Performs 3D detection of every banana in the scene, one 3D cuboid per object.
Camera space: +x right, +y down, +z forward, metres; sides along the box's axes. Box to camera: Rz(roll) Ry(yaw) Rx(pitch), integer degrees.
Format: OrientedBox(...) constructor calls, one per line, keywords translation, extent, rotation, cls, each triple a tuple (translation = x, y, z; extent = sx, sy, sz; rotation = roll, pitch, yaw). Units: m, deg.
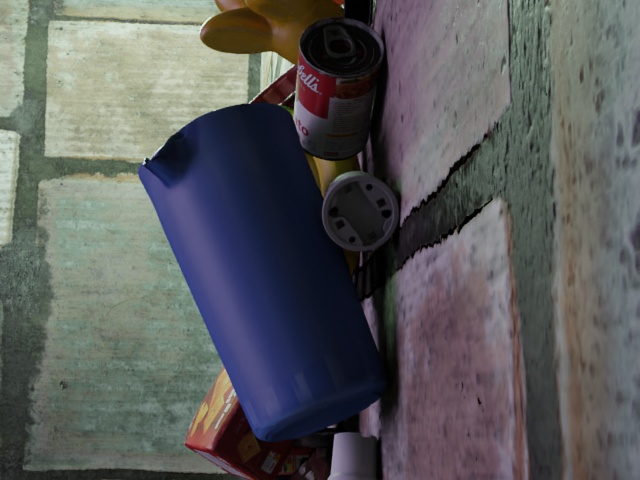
OrientedBox(translation=(0.008, -0.035, 0.948), extent=(0.037, 0.070, 0.198), rotation=(9, -112, -54), cls="banana")

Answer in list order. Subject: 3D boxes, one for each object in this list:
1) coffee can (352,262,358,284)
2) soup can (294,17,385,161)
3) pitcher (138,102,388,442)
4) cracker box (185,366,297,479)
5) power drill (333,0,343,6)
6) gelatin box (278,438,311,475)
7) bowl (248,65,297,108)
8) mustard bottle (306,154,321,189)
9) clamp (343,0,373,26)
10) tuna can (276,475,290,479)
OrientedBox(translation=(-0.039, 0.002, 1.010), extent=(0.103, 0.140, 0.103), rotation=(-179, 90, -85), cls="coffee can")
OrientedBox(translation=(0.014, -0.123, 0.879), extent=(0.102, 0.068, 0.068), rotation=(97, 172, -53), cls="soup can")
OrientedBox(translation=(-0.034, 0.026, 0.833), extent=(0.145, 0.149, 0.243), rotation=(106, 143, -68), cls="pitcher")
OrientedBox(translation=(-0.056, 0.146, 1.040), extent=(0.164, 0.072, 0.214), rotation=(-60, 7, -15), cls="cracker box")
OrientedBox(translation=(0.006, -0.339, 1.057), extent=(0.184, 0.057, 0.188), rotation=(-107, 16, -61), cls="power drill")
OrientedBox(translation=(-0.017, 0.217, 1.089), extent=(0.089, 0.073, 0.030), rotation=(-167, 77, -84), cls="gelatin box")
OrientedBox(translation=(-0.026, -0.131, 1.078), extent=(0.055, 0.162, 0.162), rotation=(49, -174, -15), cls="bowl")
OrientedBox(translation=(-0.008, 0.001, 1.115), extent=(0.096, 0.058, 0.192), rotation=(-126, 37, -80), cls="mustard bottle")
OrientedBox(translation=(0.035, -0.274, 0.849), extent=(0.164, 0.036, 0.210), rotation=(114, 157, -81), cls="clamp")
OrientedBox(translation=(-0.038, 0.260, 1.233), extent=(0.086, 0.086, 0.034), rotation=(99, 169, -54), cls="tuna can")
